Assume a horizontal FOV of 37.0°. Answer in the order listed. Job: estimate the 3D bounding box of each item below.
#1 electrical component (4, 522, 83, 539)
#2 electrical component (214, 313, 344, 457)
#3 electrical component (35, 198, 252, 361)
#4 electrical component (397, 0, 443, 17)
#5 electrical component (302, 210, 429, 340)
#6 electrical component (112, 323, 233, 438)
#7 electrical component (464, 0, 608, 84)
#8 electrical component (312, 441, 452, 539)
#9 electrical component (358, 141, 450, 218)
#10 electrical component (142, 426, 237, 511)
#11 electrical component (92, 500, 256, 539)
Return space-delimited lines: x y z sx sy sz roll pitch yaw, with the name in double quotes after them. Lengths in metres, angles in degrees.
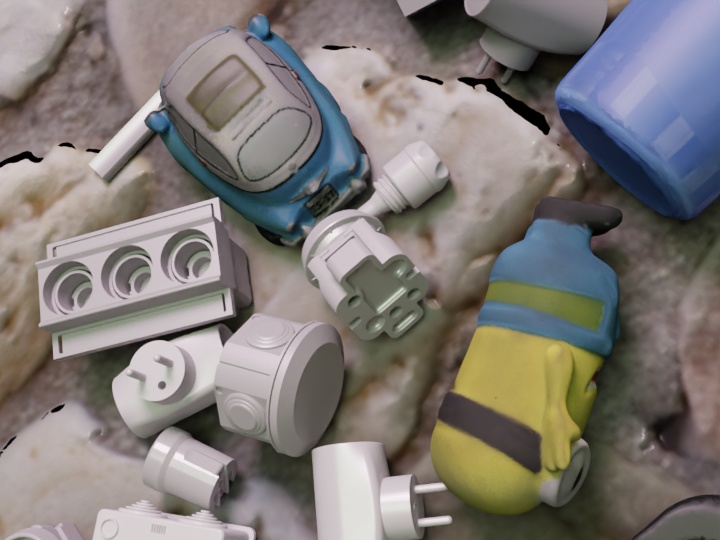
-0.194 0.184 0.662 0.048 0.055 0.066 -41 68 2 "electrical component"
-0.046 0.067 0.640 0.051 0.080 0.080 12 78 25 "electrical component"
-0.136 0.010 0.689 0.121 0.063 0.078 -14 69 12 "electrical component"
0.034 -0.269 0.683 0.105 0.060 0.186 -26 99 7 "electrical component"
0.000 0.000 0.651 0.058 0.078 0.057 -41 49 1 "electrical component"
-0.116 0.065 0.660 0.077 0.079 0.043 -27 69 7 "electrical component"
0.100 -0.151 0.668 0.079 0.077 0.043 -60 27 34 "electrical component"
0.014 0.138 0.620 0.079 0.044 0.077 -9 72 13 "electrical component"
0.025 -0.052 0.677 0.061 0.035 0.035 -39 68 6 "electrical component"
-0.104 0.123 0.662 0.046 0.040 0.040 22 82 15 "electrical component"
-0.118 0.191 0.641 0.100 0.048 0.099 5 76 17 "electrical component"
